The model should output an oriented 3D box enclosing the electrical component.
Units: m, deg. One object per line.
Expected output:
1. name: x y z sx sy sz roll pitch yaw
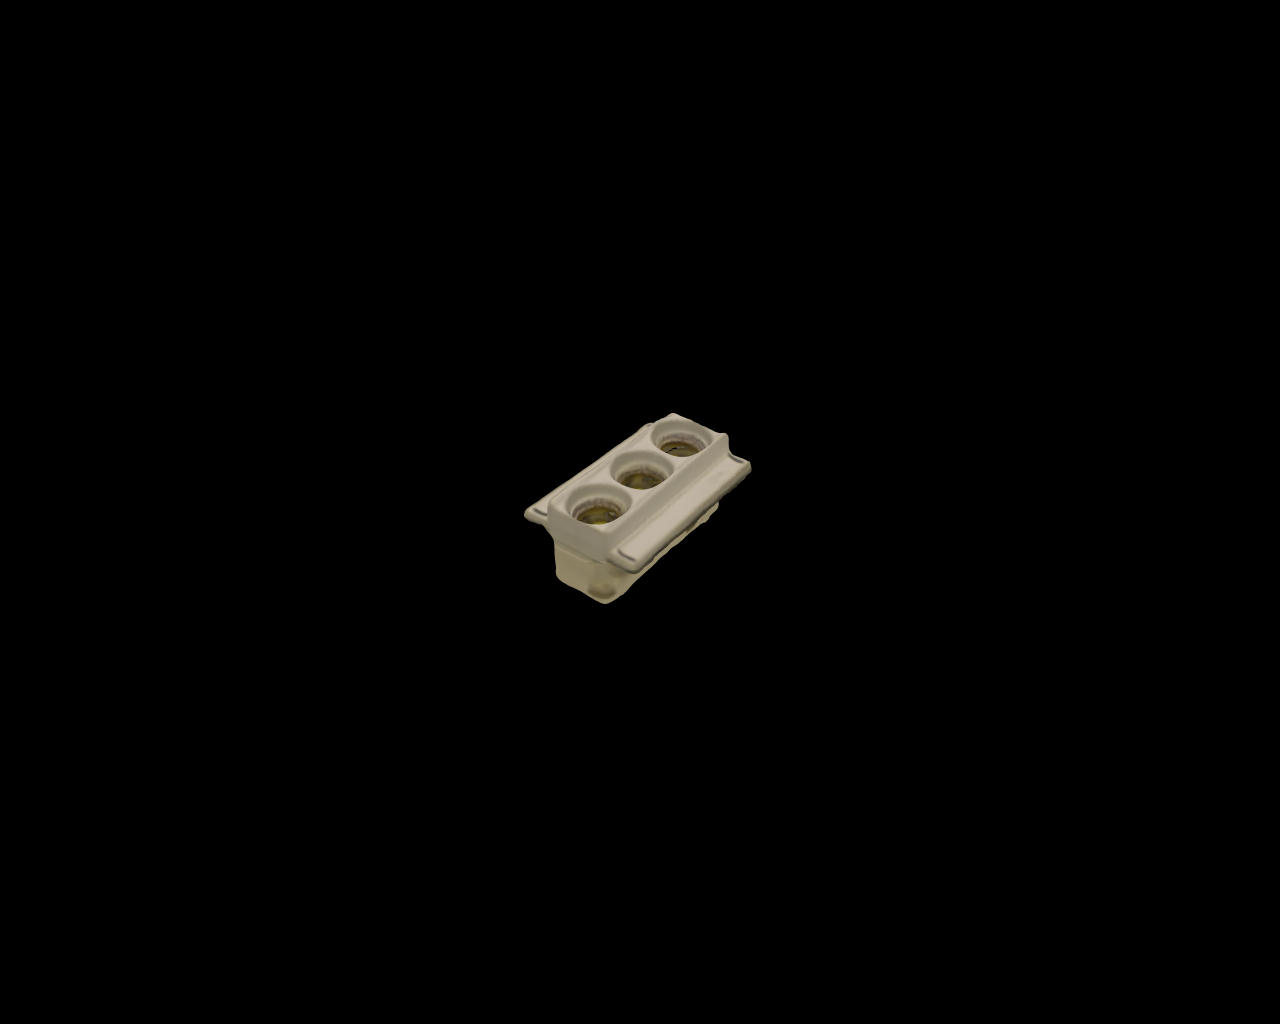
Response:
1. electrical component: 0.001 -0.003 0.650 0.079 0.063 0.121 25 45 28
